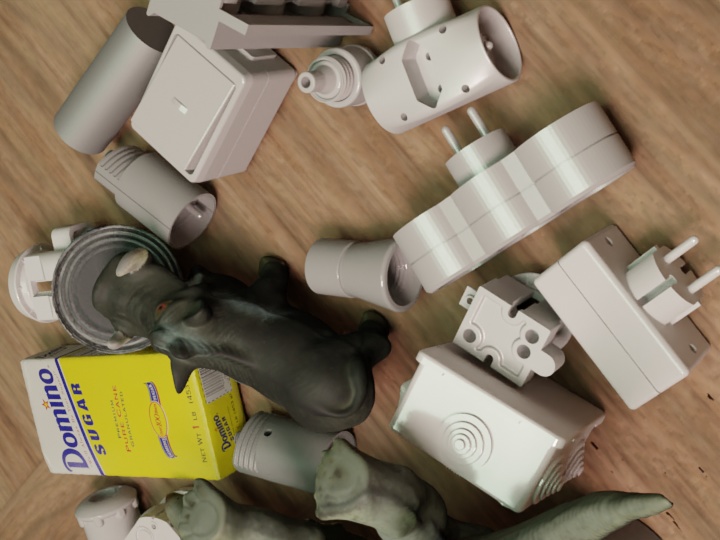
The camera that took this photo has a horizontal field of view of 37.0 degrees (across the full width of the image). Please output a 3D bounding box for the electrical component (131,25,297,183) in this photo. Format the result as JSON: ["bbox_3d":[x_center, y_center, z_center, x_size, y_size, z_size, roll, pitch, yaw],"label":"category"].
[{"bbox_3d":[-0.089,-0.109,0.656,0.062,0.061,0.096,42,121,16],"label":"electrical component"}]

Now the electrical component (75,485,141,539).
[{"bbox_3d":[-0.184,0.197,0.811,0.048,0.048,0.062,-7,106,34],"label":"electrical component"}]

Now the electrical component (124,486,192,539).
[{"bbox_3d":[-0.126,0.201,0.770,0.080,0.051,0.080,9,108,30],"label":"electrical component"}]

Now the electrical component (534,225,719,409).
[{"bbox_3d":[0.148,0.013,0.547,0.076,0.047,0.083,-42,80,33],"label":"electrical component"}]

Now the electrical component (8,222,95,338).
[{"bbox_3d":[-0.212,0.008,0.769,0.057,0.058,0.078,-5,100,30],"label":"electrical component"}]

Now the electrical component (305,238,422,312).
[{"bbox_3d":[0.000,0.000,0.642,0.065,0.044,0.044,6,106,36],"label":"electrical component"}]

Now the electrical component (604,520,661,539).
[{"bbox_3d":[0.129,0.183,0.610,0.099,0.064,0.099,1,92,40],"label":"electrical component"}]

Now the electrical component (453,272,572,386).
[{"bbox_3d":[0.088,0.028,0.584,0.066,0.055,0.048,34,118,21],"label":"electrical component"}]

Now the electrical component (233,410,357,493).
[{"bbox_3d":[-0.048,0.118,0.702,0.081,0.043,0.043,9,108,31],"label":"electrical component"}]

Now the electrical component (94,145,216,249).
[{"bbox_3d":[-0.140,-0.054,0.714,0.081,0.043,0.043,37,120,19],"label":"electrical component"}]

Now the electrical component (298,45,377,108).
[{"bbox_3d":[-0.013,-0.108,0.607,0.035,0.061,0.035,9,108,30],"label":"electrical component"}]

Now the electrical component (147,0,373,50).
[{"bbox_3d":[-0.050,-0.158,0.581,0.079,0.121,0.063,32,115,22],"label":"electrical component"}]

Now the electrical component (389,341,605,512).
[{"bbox_3d":[0.074,0.081,0.583,0.100,0.100,0.048,31,105,22],"label":"electrical component"}]

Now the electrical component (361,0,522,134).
[{"bbox_3d":[0.037,-0.124,0.582,0.077,0.043,0.079,-20,91,35],"label":"electrical component"}]

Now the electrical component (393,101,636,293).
[{"bbox_3d":[0.071,-0.051,0.575,0.138,0.052,0.073,-34,84,34],"label":"electrical component"}]
